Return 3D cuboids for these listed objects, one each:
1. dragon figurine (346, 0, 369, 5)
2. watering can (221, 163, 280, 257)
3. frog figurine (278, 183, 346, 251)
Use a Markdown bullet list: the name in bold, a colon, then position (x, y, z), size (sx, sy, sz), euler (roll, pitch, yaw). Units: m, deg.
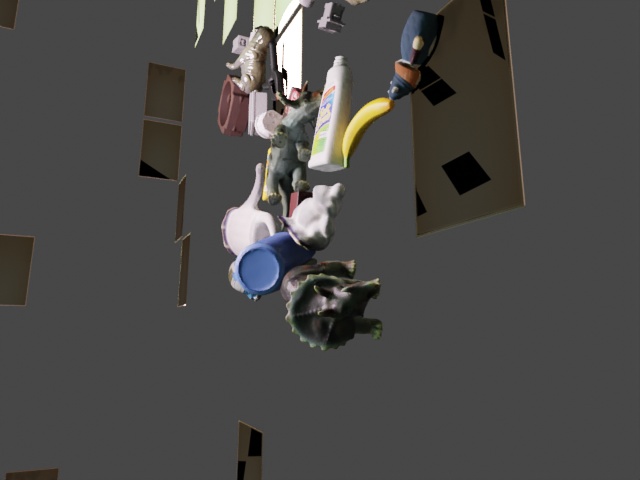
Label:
- **dragon figurine**: position (0.077, -0.631, 1.095), size (0.410, 0.123, 0.240), euler (4, 114, 52)
- **watering can**: position (-0.191, -0.051, 1.467), size (0.225, 0.105, 0.343), euler (10, 112, 46)
- **frog figurine**: position (0.003, -0.058, 1.149), size (0.159, 0.121, 0.139), euler (-42, 24, 4)
